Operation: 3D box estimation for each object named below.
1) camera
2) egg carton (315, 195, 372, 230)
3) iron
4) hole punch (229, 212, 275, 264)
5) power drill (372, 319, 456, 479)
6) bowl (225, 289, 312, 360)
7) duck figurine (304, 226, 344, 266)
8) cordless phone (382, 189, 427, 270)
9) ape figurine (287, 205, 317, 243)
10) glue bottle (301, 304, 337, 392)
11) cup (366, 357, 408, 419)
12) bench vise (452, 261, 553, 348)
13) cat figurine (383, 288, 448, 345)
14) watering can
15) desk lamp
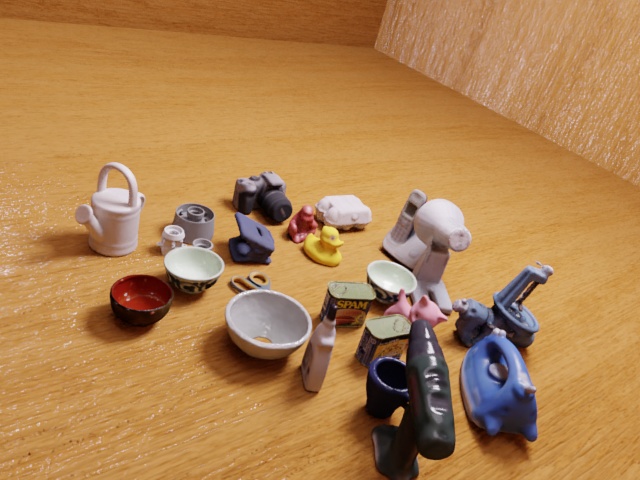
[{"bbox_3d":[-0.139,-0.114,1.510,0.143,0.101,0.136,-5,36,-32],"label":"camera"},{"bbox_3d":[0.065,-0.073,1.574,0.151,0.069,0.107,-6,37,-33],"label":"egg carton"},{"bbox_3d":[0.347,0.253,1.105,0.119,0.141,0.258,11,31,-9],"label":"iron"},{"bbox_3d":[-0.155,-0.007,1.337,0.101,0.091,0.108,3,33,-22],"label":"hole punch"},{"bbox_3d":[0.149,0.270,0.914,0.076,0.208,0.229,10,31,-10],"label":"power drill"},{"bbox_3d":[-0.103,0.172,1.084,0.167,0.075,0.167,12,31,-7],"label":"bowl"},{"bbox_3d":[0.013,0.005,1.404,0.104,0.086,0.078,29,33,21],"label":"duck figurine"},{"bbox_3d":[0.251,-0.024,1.471,0.094,0.185,0.147,-16,43,-42],"label":"cordless phone"},{"bbox_3d":[-0.042,-0.047,1.457,0.078,0.092,0.076,7,32,-16],"label":"ape figurine"},{"bbox_3d":[0.004,0.185,1.019,0.037,0.173,0.078,8,31,-13],"label":"glue bottle"},{"bbox_3d":[0.125,0.277,1.004,0.092,0.095,0.117,-7,37,-34],"label":"cup"},{"bbox_3d":[0.401,0.144,1.233,0.208,0.220,0.121,-1,34,-27],"label":"bench vise"},{"bbox_3d":[0.205,0.155,1.221,0.067,0.118,0.127,-9,39,-36],"label":"cat figurine"},{"bbox_3d":[-0.430,-0.067,1.197,0.101,0.194,0.173,15,30,-3],"label":"watering can"},{"bbox_3d":[0.287,0.031,1.371,0.118,0.213,0.203,10,31,-11],"label":"desk lamp"}]
